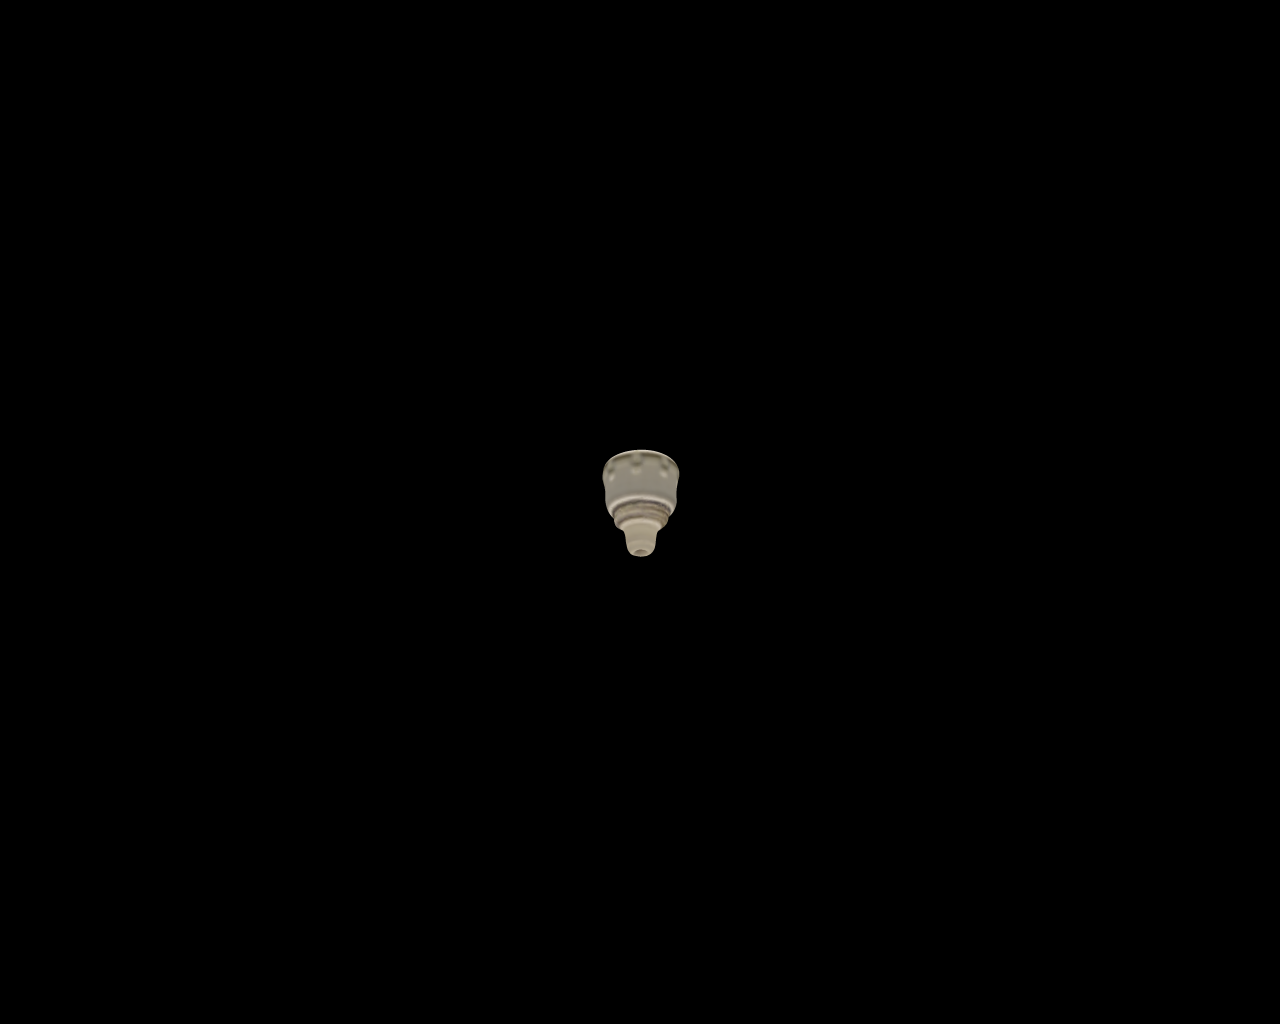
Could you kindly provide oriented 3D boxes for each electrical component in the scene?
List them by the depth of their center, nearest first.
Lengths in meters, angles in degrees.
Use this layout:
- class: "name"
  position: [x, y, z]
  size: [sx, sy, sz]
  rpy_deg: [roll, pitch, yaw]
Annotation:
- class: "electrical component"
  position: [0.001, -0.003, 0.650]
  size: [0.048, 0.062, 0.048]
  rpy_deg: [0, -24, 0]
